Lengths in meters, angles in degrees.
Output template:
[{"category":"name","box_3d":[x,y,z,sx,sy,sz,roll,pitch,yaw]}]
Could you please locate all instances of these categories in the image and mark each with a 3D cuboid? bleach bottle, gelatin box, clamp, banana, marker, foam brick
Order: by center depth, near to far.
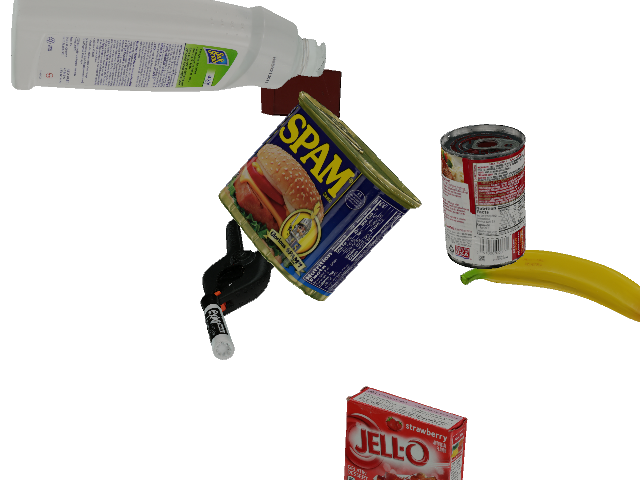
[{"category":"gelatin box","box_3d":[0.060,0.155,0.777,0.089,0.073,0.030,13,21,32]},{"category":"bleach bottle","box_3d":[-0.122,-0.158,0.875,0.250,0.068,0.103,5,-26,-14]},{"category":"marker","box_3d":[-0.095,0.076,0.970,0.020,0.020,0.121,0,17,-12]},{"category":"banana","box_3d":[0.242,0.043,1.054,0.198,0.037,0.069,10,46,26]},{"category":"foam brick","box_3d":[-0.022,-0.161,1.161,0.078,0.051,0.053,0,11,-18]},{"category":"clamp","box_3d":[-0.076,0.027,1.241,0.120,0.039,0.171,-7,36,23]}]

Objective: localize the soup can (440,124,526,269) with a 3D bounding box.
[{"category":"soup can","box_3d":[0.135,-0.036,0.876,0.068,0.102,0.068,-5,26,2]}]

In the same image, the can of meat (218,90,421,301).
[{"category":"can of meat","box_3d":[-0.004,-0.026,0.644,0.057,0.084,0.102,29,16,-50]}]
